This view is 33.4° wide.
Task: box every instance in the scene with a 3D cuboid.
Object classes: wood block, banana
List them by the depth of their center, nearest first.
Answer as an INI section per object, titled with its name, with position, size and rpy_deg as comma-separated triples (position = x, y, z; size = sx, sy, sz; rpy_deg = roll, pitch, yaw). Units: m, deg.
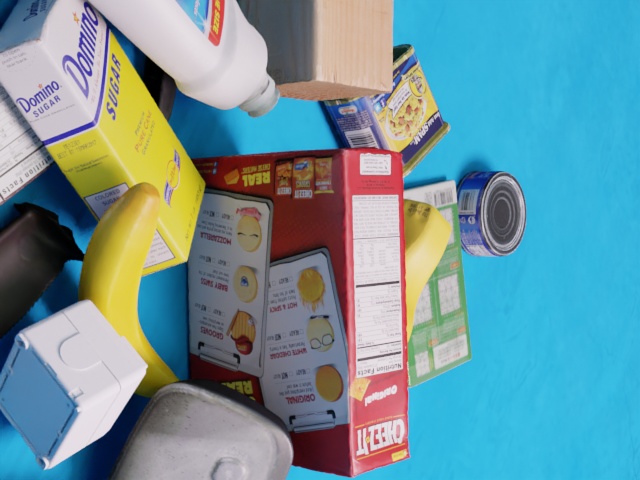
[banana]
position = -0.123, 0.044, 0.691
size = 0.069, 0.037, 0.198
rpy_deg = -22, 137, -15
[wood block]
position = -0.003, -0.217, 0.823
size = 0.090, 0.090, 0.206
rpy_deg = 1, 90, -47

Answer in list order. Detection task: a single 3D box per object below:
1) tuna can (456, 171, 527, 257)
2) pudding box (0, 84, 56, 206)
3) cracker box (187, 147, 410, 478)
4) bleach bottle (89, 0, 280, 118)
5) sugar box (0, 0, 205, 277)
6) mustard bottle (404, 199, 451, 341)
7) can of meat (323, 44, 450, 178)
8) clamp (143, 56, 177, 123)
[tuna can]
position = 0.169, -0.026, 1.055
size = 0.085, 0.034, 0.086
rpy_deg = -1, 91, -48
[pudding box]
position = -0.216, -0.070, 0.627
size = 0.089, 0.039, 0.113
rpy_deg = -48, 126, -39
[cracker box]
position = -0.018, 0.045, 0.754
size = 0.071, 0.164, 0.214
rpy_deg = -4, 93, -46
[bleach bottle]
position = -0.106, -0.173, 0.678
size = 0.250, 0.068, 0.102
rpy_deg = 46, 40, -40
[sugar box]
position = -0.136, -0.072, 0.680
size = 0.093, 0.048, 0.176
rpy_deg = -86, 155, -52
[mustard bottle]
position = 0.034, 0.059, 0.861
size = 0.058, 0.096, 0.191
rpy_deg = 45, 59, -40
[can of meat]
position = 0.057, -0.108, 0.915
size = 0.102, 0.058, 0.084
rpy_deg = -46, 120, -38
[clamp]
position = -0.111, -0.203, 0.743
size = 0.164, 0.036, 0.209
rpy_deg = 51, 59, -36
